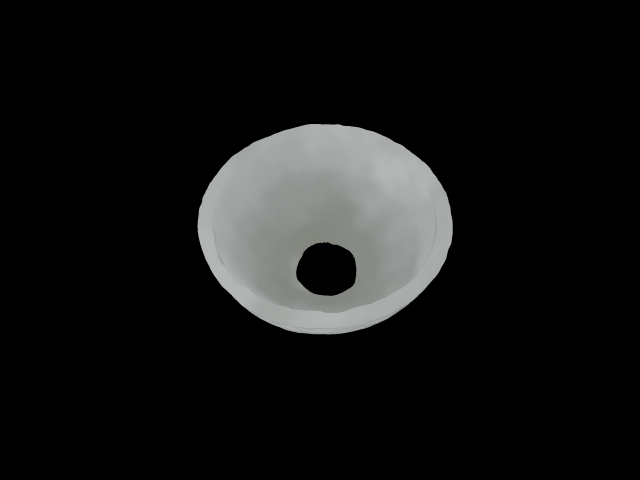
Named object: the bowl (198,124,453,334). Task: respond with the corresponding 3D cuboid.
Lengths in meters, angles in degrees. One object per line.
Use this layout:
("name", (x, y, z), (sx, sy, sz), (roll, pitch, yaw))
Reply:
("bowl", (0.004, 0.001, 0.400), (0.167, 0.075, 0.167), (0, 54, 0))
